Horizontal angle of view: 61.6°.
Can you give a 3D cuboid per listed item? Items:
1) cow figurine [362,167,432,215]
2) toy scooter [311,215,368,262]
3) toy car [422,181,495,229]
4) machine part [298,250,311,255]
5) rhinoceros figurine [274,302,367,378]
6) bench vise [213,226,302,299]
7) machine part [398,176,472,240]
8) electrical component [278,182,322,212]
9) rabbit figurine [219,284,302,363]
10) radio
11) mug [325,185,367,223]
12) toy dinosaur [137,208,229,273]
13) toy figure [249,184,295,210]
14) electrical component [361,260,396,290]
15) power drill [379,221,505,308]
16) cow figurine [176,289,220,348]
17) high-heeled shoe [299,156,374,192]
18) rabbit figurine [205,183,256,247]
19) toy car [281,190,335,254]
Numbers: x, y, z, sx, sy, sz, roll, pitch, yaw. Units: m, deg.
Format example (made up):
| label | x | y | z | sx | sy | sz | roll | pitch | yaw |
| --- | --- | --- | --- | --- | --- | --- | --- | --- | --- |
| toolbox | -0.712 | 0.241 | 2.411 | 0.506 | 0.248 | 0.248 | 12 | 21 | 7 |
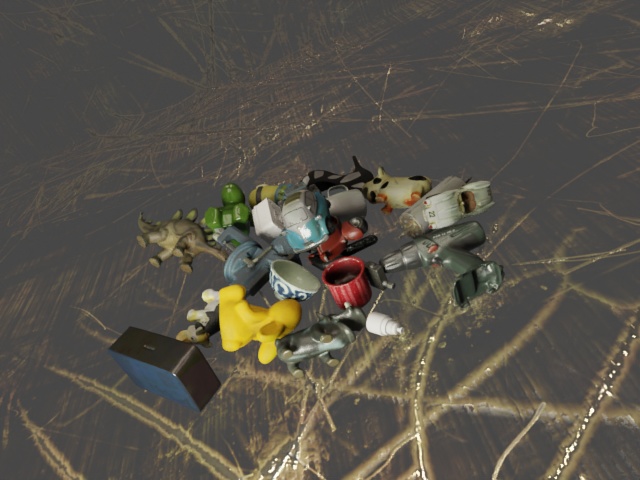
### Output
| label | x | y | z | sx | sy | sz | roll | pitch | yaw |
| --- | --- | --- | --- | --- | --- | --- | --- | --- | --- |
| cow figurine | 0.193 | -0.129 | 1.374 | 0.195 | 0.085 | 0.127 | 1 | 46 | 37 |
| toy scooter | 0.013 | -0.004 | 1.250 | 0.184 | 0.075 | 0.135 | 6 | 48 | 42 |
| toy car | 0.309 | -0.080 | 1.193 | 0.202 | 0.073 | 0.056 | -19 | 8 | -30 |
| machine part | -0.003 | -0.004 | 1.360 | 0.139 | 0.039 | 0.084 | -17 | 28 | 14 |
| rhinoceros figurine | 0.005 | 0.191 | 1.050 | 0.190 | 0.073 | 0.112 | -25 | 21 | 1 |
| bench vise | -0.168 | 0.025 | 1.327 | 0.241 | 0.128 | 0.223 | 32 | 80 | 32 |
| machine part | 0.269 | -0.076 | 1.255 | 0.243 | 0.079 | 0.079 | -38 | 35 | -22 |
| electrical component | -0.042 | -0.082 | 1.408 | 0.115 | 0.134 | 0.058 | -27 | 33 | -8 |
| rabbit figurine | -0.121 | 0.167 | 1.124 | 0.173 | 0.121 | 0.162 | -6 | 35 | -8 |
| radio | -0.315 | 0.259 | 1.089 | 0.230 | 0.131 | 0.073 | 6 | 43 | 38 |
| mug | 0.050 | -0.091 | 1.367 | 0.107 | 0.080 | 0.109 | -14 | 69 | -23 |
| toy dinosaur | -0.428 | -0.012 | 1.586 | 0.472 | 0.104 | 0.198 | 15 | 41 | 33 |
| toy figure | -0.123 | -0.121 | 1.557 | 0.180 | 0.082 | 0.089 | 5 | 24 | 26 |
| electrical component | 0.119 | 0.074 | 1.144 | 0.021 | 0.063 | 0.094 | -40 | 37 | -25 |
| power drill | 0.254 | 0.052 | 1.090 | 0.232 | 0.085 | 0.207 | -24 | 25 | -6 |
| cow figurine | -0.249 | 0.187 | 1.216 | 0.098 | 0.068 | 0.167 | 3 | 42 | 27 |
| high-heeled shoe | 0.040 | -0.139 | 1.527 | 0.249 | 0.086 | 0.145 | -29 | 60 | 24 |
| rabbit figurine | -0.233 | -0.079 | 1.506 | 0.121 | 0.158 | 0.170 | -14 | 53 | 12 |
| toy car | -0.034 | -0.058 | 1.201 | 0.109 | 0.102 | 0.162 | -21 | 42 | 23 |
